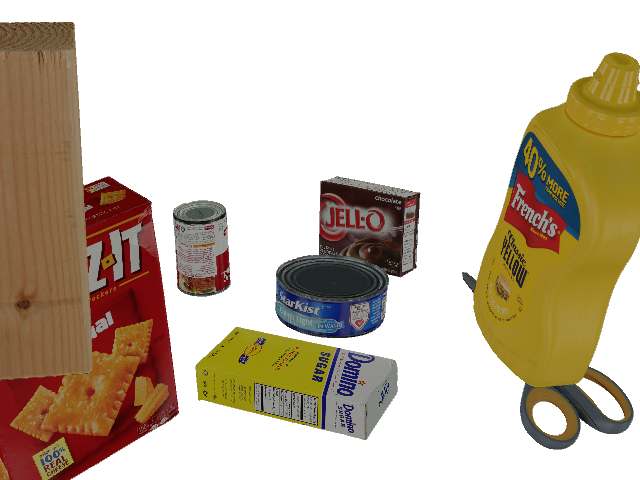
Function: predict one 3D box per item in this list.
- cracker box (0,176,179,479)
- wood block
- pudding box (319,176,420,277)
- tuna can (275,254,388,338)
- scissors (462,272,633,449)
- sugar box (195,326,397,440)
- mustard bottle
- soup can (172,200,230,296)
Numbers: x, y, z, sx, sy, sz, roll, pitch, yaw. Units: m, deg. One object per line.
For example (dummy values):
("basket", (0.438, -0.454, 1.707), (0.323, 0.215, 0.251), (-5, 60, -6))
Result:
("cracker box", (-0.201, 0.080, 0.839), (0.163, 0.214, 0.072), (-27, 38, -36))
("wood block", (-0.193, -0.025, 0.664), (0.090, 0.206, 0.090), (-3, 22, -12))
("pudding box", (0.052, -0.017, 1.168), (0.114, 0.090, 0.039), (12, 21, 32))
("tuna can", (0.008, 0.042, 0.812), (0.086, 0.034, 0.086), (3, 21, -1))
("scissors", (0.164, 0.101, 0.886), (0.096, 0.016, 0.202), (-32, 52, -29))
("sugar box", (-0.022, 0.134, 1.029), (0.176, 0.048, 0.093), (7, 24, 21))
("mustard bottle", (0.138, -0.016, 0.591), (0.058, 0.192, 0.096), (-2, 39, -16))
("soup can", (-0.148, 0.009, 1.329), (0.068, 0.102, 0.068), (-1, 25, 0))
